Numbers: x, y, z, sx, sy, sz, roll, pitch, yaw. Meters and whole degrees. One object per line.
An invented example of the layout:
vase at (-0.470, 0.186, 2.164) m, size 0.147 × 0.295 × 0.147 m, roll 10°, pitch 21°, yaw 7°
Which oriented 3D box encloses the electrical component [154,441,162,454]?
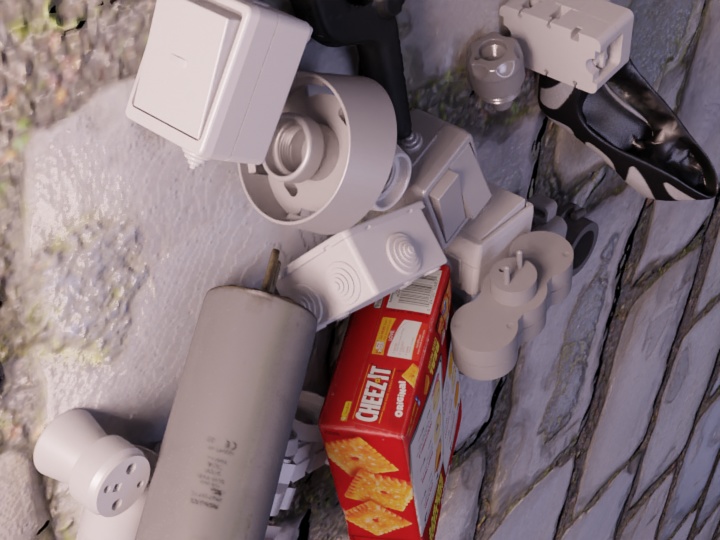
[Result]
electrical component at (-0.131, 0.161, 0.729) m, size 0.043 × 0.043 × 0.081 m, roll 1°, pitch 115°, yaw -57°

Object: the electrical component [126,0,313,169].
electrical component at (-0.079, -0.099, 0.565) m, size 0.061 × 0.062 × 0.096 m, roll -1°, pitch 116°, yaw -57°

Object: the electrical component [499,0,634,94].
electrical component at (0.161, -0.184, 0.832) m, size 0.056 × 0.089 × 0.050 m, roll -42°, pitch 146°, yaw -29°

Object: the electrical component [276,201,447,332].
electrical component at (0.000, 0.000, 0.741) m, size 0.100 × 0.048 × 0.100 m, roll -30°, pitch 175°, yaw 43°

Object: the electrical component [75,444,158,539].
electrical component at (-0.155, 0.157, 0.688) m, size 0.043 × 0.043 × 0.081 m, roll -6°, pitch 120°, yaw -55°

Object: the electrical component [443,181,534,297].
electrical component at (0.092, -0.028, 0.889) m, size 0.096 × 0.062 × 0.061 m, roll -35°, pitch 142°, yaw -37°

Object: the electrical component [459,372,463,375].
electrical component at (0.112, 0.069, 1.021) m, size 0.055 × 0.045 × 0.045 m, roll -32°, pitch 140°, yaw -40°

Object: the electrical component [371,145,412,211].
electrical component at (0.000, -0.069, 0.720) m, size 0.048 × 0.055 × 0.066 m, roll -21°, pitch 132°, yaw -49°

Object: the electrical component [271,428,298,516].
electrical component at (-0.078, 0.137, 0.771) m, size 0.078 × 0.058 × 0.057 m, roll 16°, pitch 98°, yaw -33°

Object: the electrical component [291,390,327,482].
electrical component at (-0.047, 0.127, 0.828) m, size 0.066 × 0.048 × 0.055 m, roll -21°, pitch 140°, yaw -48°

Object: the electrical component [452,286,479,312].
electrical component at (0.094, 0.038, 0.965) m, size 0.076 × 0.047 × 0.083 m, roll -21°, pitch 132°, yaw -49°

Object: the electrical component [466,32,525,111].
electrical component at (0.106, -0.148, 0.826) m, size 0.043 × 0.043 × 0.062 m, roll -51°, pitch 150°, yaw -17°

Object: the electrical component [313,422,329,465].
electrical component at (-0.021, 0.126, 0.877) m, size 0.035 × 0.035 × 0.061 m, roll -21°, pitch 130°, yaw -48°

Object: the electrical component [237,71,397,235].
electrical component at (-0.024, -0.071, 0.643) m, size 0.064 × 0.099 × 0.099 m, roll 2°, pitch 113°, yaw -51°

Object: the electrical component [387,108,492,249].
electrical component at (0.053, -0.069, 0.795) m, size 0.061 × 0.061 × 0.096 m, roll -52°, pitch 149°, yaw -15°

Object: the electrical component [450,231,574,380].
electrical component at (0.121, 0.016, 0.846) m, size 0.138 × 0.052 × 0.073 m, roll -47°, pitch 148°, yaw -30°

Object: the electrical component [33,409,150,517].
electrical component at (-0.158, 0.114, 0.635) m, size 0.045 × 0.055 × 0.045 m, roll -38°, pitch 143°, yaw -37°

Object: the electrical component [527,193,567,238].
electrical component at (0.151, -0.023, 0.991) m, size 0.057 × 0.058 × 0.078 m, roll -37°, pitch 142°, yaw -40°
